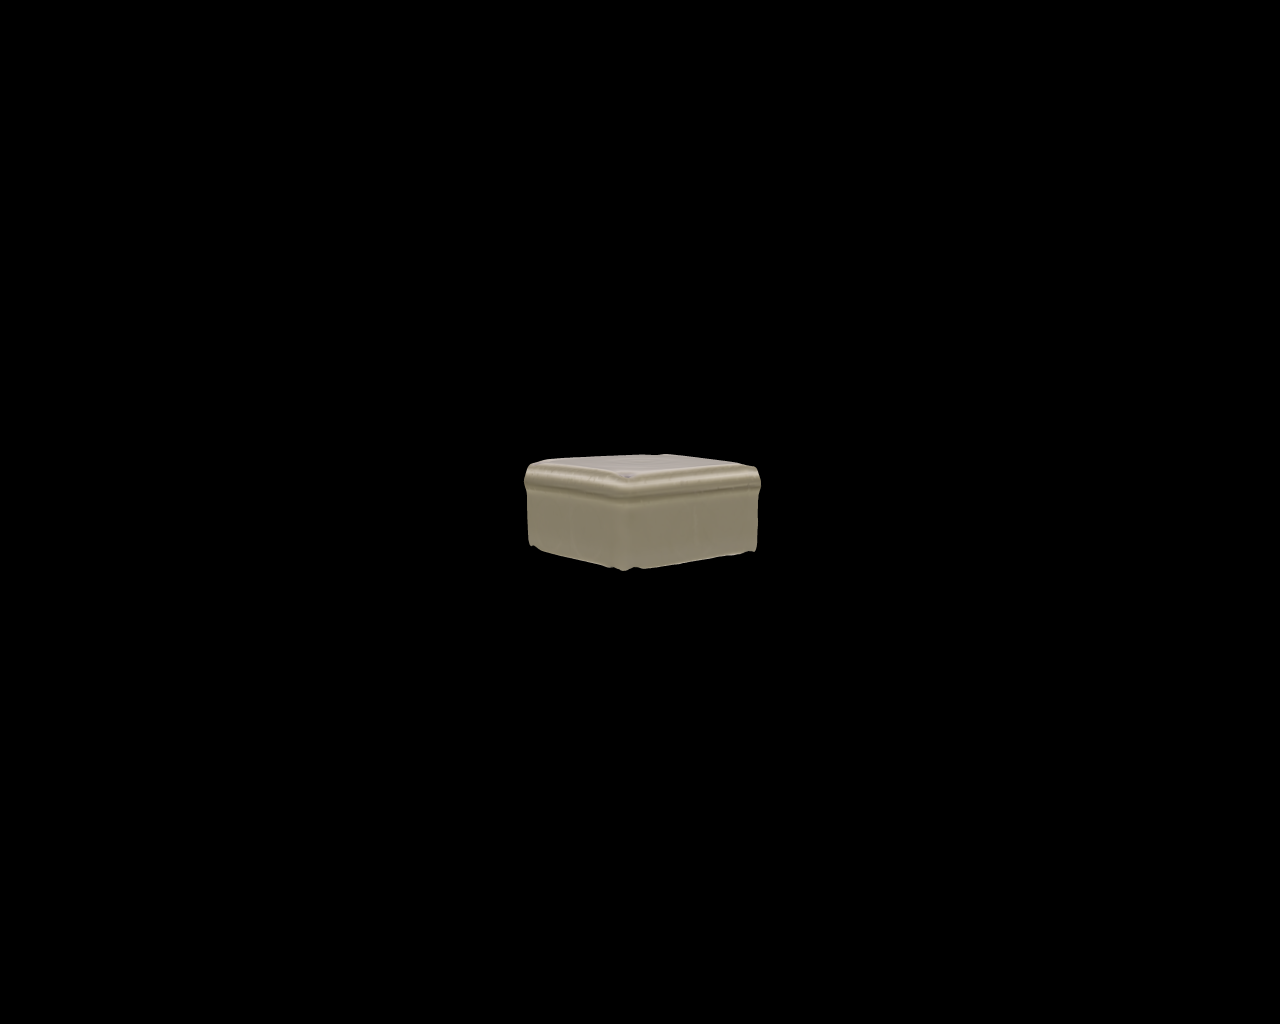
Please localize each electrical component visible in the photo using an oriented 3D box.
[{"bbox_3d":[0.001,-0.003,0.650,0.109,0.056,0.109,-6,10,-36],"label":"electrical component"}]
